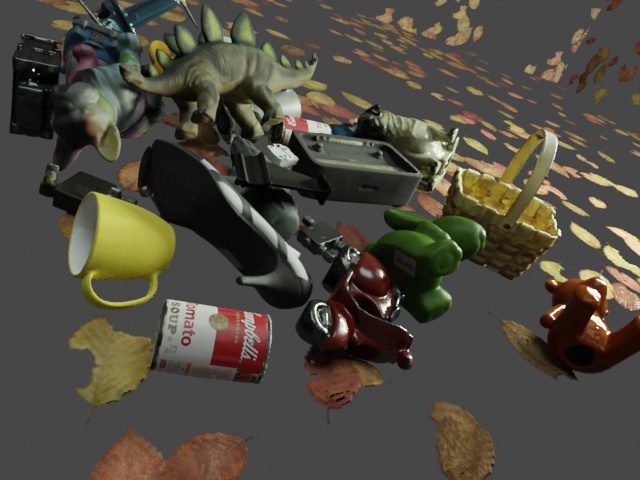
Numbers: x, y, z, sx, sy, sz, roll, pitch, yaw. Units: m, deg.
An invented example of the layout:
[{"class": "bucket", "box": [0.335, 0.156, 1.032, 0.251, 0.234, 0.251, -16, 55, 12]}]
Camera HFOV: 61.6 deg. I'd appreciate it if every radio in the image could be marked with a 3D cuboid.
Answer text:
[{"class": "radio", "box": [0.055, -0.128, 0.960, 0.229, 0.073, 0.131, 3, 36, -31]}]

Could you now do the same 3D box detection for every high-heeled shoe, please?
[{"class": "high-heeled shoe", "box": [-0.099, -0.023, 0.646, 0.249, 0.086, 0.145, 57, 22, 19]}]

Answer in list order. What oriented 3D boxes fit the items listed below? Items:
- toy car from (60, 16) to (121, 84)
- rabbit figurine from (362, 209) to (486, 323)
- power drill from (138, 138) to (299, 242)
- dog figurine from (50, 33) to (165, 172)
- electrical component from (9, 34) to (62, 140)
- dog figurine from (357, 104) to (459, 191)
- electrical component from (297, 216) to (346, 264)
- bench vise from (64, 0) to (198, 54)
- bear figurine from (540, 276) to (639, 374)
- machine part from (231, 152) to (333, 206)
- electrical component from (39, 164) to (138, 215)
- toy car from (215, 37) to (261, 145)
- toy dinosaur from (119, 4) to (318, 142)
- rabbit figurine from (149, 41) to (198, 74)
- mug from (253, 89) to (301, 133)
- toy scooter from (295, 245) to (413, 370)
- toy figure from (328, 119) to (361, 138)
[{"class": "toy car", "box": [-0.372, -0.286, 0.888, 0.109, 0.162, 0.103, 18, 75, -21]}, {"class": "rabbit figurine", "box": [0.155, 0.020, 0.763, 0.170, 0.121, 0.159, -25, 32, -34]}, {"class": "power drill", "box": [-0.145, -0.081, 0.763, 0.207, 0.086, 0.232, 3, 38, -43]}, {"class": "dog figurine", "box": [-0.298, -0.170, 0.753, 0.109, 0.191, 0.219, -6, 56, 5]}, {"class": "electrical component", "box": [-0.396, -0.210, 0.750, 0.058, 0.114, 0.134, 4, 34, -25]}, {"class": "dog figurine", "box": [0.176, -0.198, 1.113, 0.191, 0.172, 0.121, 27, 75, 18]}, {"class": "electrical component", "box": [-0.002, -0.002, 0.779, 0.094, 0.021, 0.063, 41, 36, 26]}, {"class": "bench vise", "box": [-0.365, -0.421, 1.032, 0.241, 0.128, 0.224, -31, 19, -11]}, {"class": "bear figurine", "box": [0.396, 0.101, 0.784, 0.120, 0.131, 0.196, 32, 38, 11]}, {"class": "machine part", "box": [-0.052, -0.082, 0.731, 0.139, 0.039, 0.084, 13, 30, -24]}, {"class": "electrical component", "box": [-0.285, -0.058, 0.656, 0.102, 0.045, 0.078, 25, 32, 2]}, {"class": "toy car", "box": [-0.159, -0.264, 0.961, 0.073, 0.056, 0.201, -11, 89, -40]}, {"class": "toy dinosaur", "box": [-0.130, -0.268, 0.876, 0.471, 0.105, 0.198, -15, 88, -55]}, {"class": "rabbit figurine", "box": [-0.253, -0.318, 1.008, 0.162, 0.121, 0.173, 26, 31, 14]}, {"class": "mug", "box": [-0.098, -0.254, 1.033, 0.107, 0.109, 0.081, -27, 60, -35]}, {"class": "toy scooter", "box": [0.056, 0.086, 0.634, 0.135, 0.075, 0.184, 30, 33, 2]}, {"class": "toy figure", "box": [0.052, -0.215, 1.110, 0.058, 0.064, 0.154, -6, 11, 30]}]
